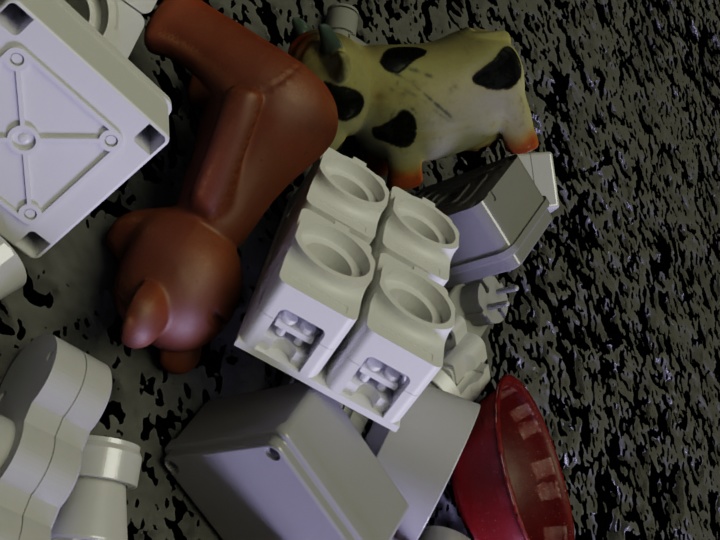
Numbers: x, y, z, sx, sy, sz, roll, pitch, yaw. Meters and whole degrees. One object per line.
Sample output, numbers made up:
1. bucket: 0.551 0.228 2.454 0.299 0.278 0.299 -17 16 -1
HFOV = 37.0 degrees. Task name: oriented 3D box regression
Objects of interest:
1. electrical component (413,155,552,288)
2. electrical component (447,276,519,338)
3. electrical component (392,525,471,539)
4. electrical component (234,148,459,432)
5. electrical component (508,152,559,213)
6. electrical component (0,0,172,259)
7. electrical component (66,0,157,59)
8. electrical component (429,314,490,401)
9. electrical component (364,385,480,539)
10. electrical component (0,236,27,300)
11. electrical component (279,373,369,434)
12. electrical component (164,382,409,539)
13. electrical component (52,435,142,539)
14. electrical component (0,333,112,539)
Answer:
1. electrical component: 0.079 -0.032 0.816 0.057 0.113 0.078 56 47 -17
2. electrical component: 0.089 0.026 0.837 0.047 0.077 0.065 56 47 -20
3. electrical component: 0.042 0.217 0.763 0.079 0.044 0.077 45 51 -29
4. electrical component: 0.000 0.000 0.671 0.105 0.060 0.186 29 28 -10
5. electrical component: 0.115 -0.063 0.896 0.076 0.083 0.047 -5 82 -8
6. electrical component: -0.174 -0.080 0.564 0.109 0.109 0.056 43 16 -30
7. electrical component: -0.156 -0.189 0.616 0.089 0.062 0.150 32 77 -37
8. electrical component: 0.059 0.080 0.804 0.057 0.058 0.078 -45 133 -41
9. electrical component: 0.032 0.127 0.736 0.060 0.108 0.108 26 53 6
10. electrical component: -0.212 0.012 0.557 0.044 0.044 0.065 55 52 -21
11. electrical component: -0.027 0.093 0.714 0.078 0.058 0.057 54 47 -38
12. electrical component: -0.045 0.128 0.650 0.108 0.109 0.056 57 44 -19
13. electrical component: -0.146 0.122 0.593 0.045 0.045 0.055 25 62 -40
14. electrical component: -0.187 0.094 0.551 0.074 0.052 0.138 37 56 -34
